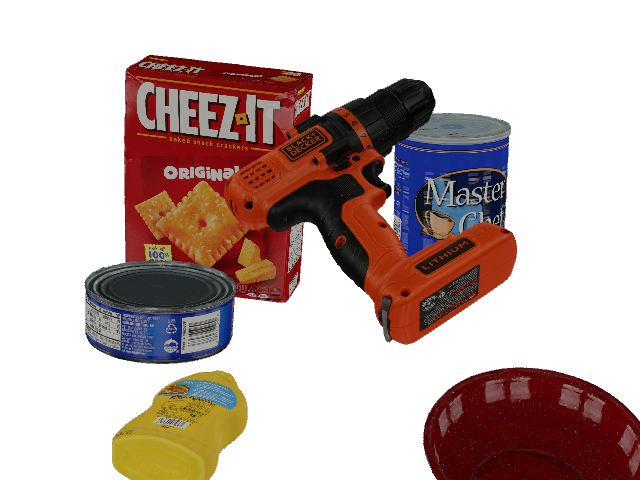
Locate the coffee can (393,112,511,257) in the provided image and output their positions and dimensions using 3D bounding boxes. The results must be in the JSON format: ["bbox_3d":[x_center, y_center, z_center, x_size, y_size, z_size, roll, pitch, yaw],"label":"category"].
[{"bbox_3d":[0.116,-0.036,0.960,0.103,0.140,0.103,0,18,0],"label":"coffee can"}]

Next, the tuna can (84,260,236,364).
[{"bbox_3d":[-0.092,0.040,0.612,0.086,0.034,0.086,4,16,-1],"label":"tuna can"}]

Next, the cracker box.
[{"bbox_3d":[-0.099,-0.056,1.007,0.164,0.214,0.072,8,23,10],"label":"cracker box"}]

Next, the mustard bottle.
[{"bbox_3d":[-0.126,0.178,1.063,0.096,0.058,0.191,7,19,14],"label":"mustard bottle"}]

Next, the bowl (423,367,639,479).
[{"bbox_3d":[0.154,0.164,0.769,0.162,0.055,0.162,-1,35,0],"label":"bowl"}]

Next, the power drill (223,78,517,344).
[{"bbox_3d":[0.050,-0.028,0.761,0.184,0.057,0.188,-33,54,-17],"label":"power drill"}]
